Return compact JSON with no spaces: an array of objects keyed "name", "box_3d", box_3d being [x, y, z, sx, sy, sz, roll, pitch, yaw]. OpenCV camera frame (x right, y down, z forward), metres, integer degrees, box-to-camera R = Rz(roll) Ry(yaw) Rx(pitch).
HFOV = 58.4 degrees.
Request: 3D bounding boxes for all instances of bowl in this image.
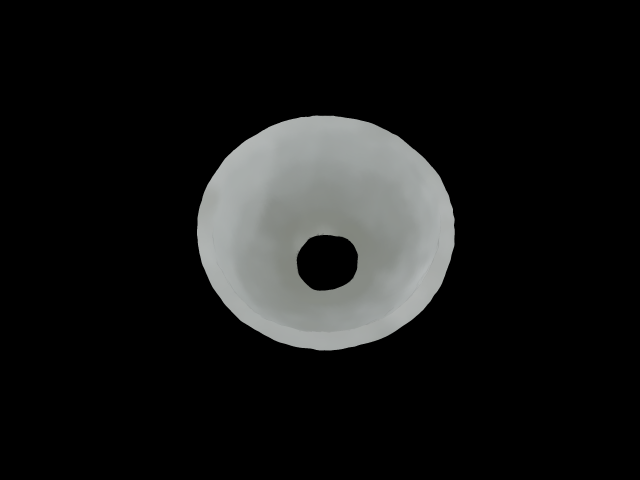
[{"name":"bowl","box_3d":[0.004,0.001,0.400,0.167,0.075,0.167,0,67,0]}]
